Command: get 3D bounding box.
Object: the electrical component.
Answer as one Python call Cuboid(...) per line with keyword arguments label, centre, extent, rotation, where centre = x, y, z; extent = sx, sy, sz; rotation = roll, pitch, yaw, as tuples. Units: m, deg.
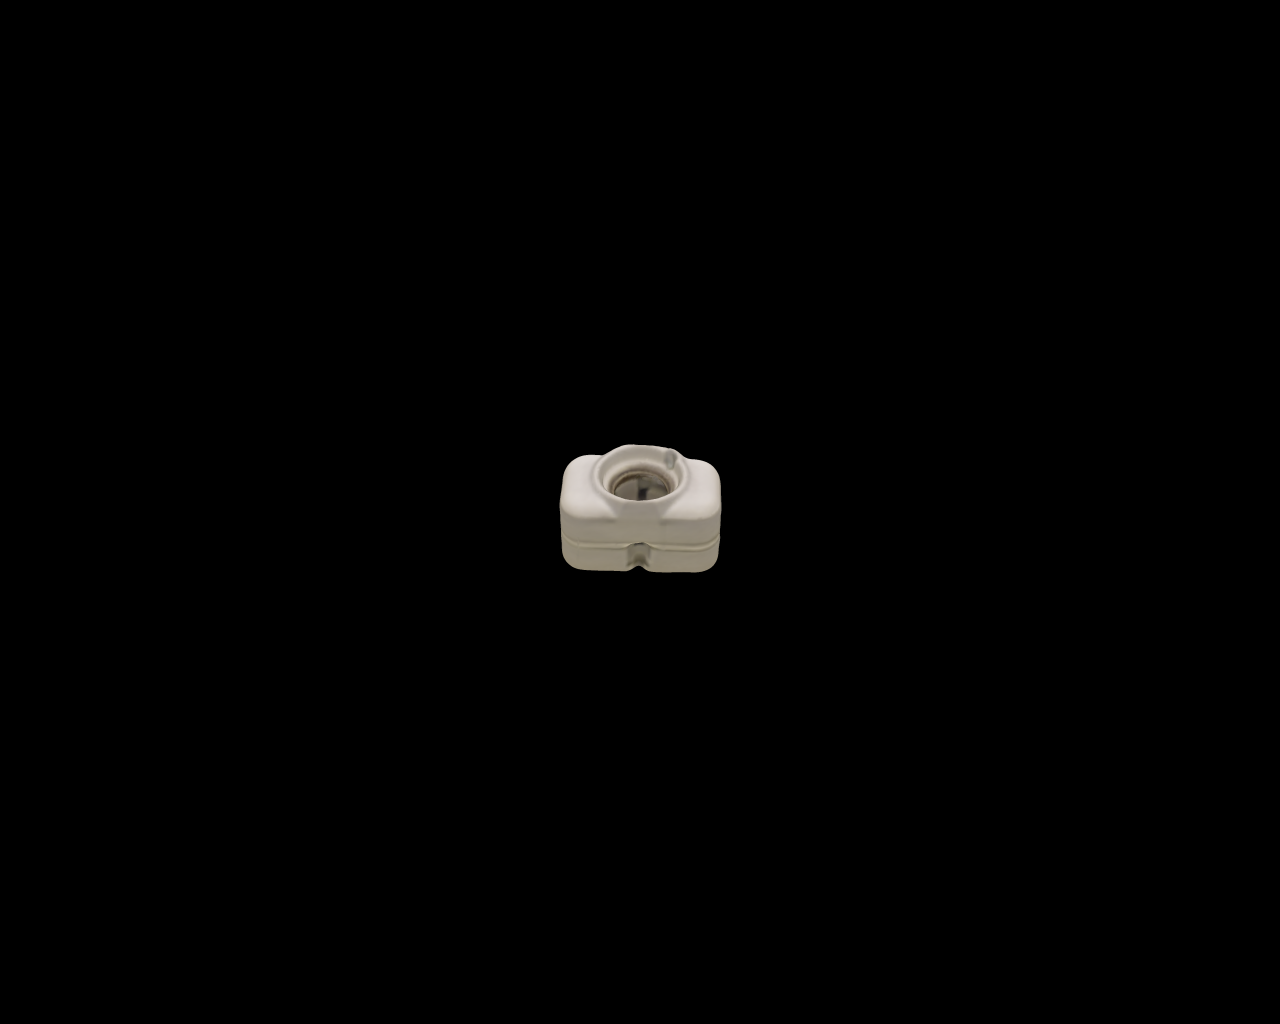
Cuboid(label="electrical component", centre=(0.001, -0.003, 0.650), extent=(0.095, 0.059, 0.054), rotation=(2, 43, 2))
